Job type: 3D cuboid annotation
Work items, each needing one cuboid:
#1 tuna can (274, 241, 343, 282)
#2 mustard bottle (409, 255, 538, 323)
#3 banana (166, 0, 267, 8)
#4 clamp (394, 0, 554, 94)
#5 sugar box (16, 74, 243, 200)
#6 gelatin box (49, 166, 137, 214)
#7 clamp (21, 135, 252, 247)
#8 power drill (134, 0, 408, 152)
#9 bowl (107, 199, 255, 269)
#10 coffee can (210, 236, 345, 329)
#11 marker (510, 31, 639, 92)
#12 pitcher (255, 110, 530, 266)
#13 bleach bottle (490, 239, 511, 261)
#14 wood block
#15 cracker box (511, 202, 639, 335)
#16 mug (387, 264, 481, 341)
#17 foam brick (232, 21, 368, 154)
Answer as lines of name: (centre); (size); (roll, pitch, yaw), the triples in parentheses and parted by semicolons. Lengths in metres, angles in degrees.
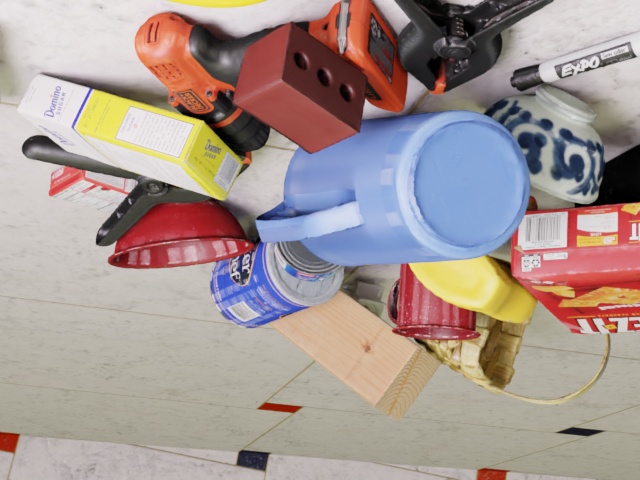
tuna can: (-0.008, 0.001, 1.159); (0.086, 0.086, 0.034); (5, 161, -6)
mustard bottle: (0.161, 0.042, 1.035); (0.096, 0.058, 0.191); (33, -174, 30)
banana: (-0.101, -0.192, 0.723); (0.197, 0.037, 0.070); (6, 141, -12)
clamp: (0.109, -0.155, 0.781); (0.120, 0.039, 0.171); (6, 166, 8)
sugar box: (-0.162, -0.089, 0.917); (0.176, 0.048, 0.093); (21, 169, 23)
gelatin box: (-0.227, -0.056, 1.117); (0.089, 0.030, 0.073); (19, 156, -36)
clamp: (-0.169, -0.068, 1.031); (0.210, 0.036, 0.164); (-17, 142, 18)
power drill: (-0.029, -0.127, 0.852); (0.188, 0.057, 0.184); (-6, 158, 23)
bowl: (-0.153, -0.009, 1.168); (0.162, 0.055, 0.162); (-7, 171, -1)
coffee can: (-0.052, 0.041, 1.248); (0.102, 0.103, 0.141); (15, 157, -30)
marker: (0.204, -0.140, 0.835); (0.121, 0.020, 0.020); (-13, 155, 38)
pitcher: (0.057, -0.037, 0.863); (0.145, 0.149, 0.243); (28, 172, -17)
bleach bottle: (0.192, 0.005, 1.175); (0.250, 0.068, 0.103); (7, 159, -3)
wood block: (0.034, 0.122, 1.325); (0.206, 0.091, 0.090); (35, 178, 32)
cracker box: (0.290, 0.032, 1.010); (0.164, 0.072, 0.213); (-5, 159, 27)
mug: (0.117, 0.061, 1.137); (0.093, 0.081, 0.117); (14, 164, -37)
foam brick: (-0.013, -0.106, 0.753); (0.078, 0.053, 0.051); (30, 146, -34)
